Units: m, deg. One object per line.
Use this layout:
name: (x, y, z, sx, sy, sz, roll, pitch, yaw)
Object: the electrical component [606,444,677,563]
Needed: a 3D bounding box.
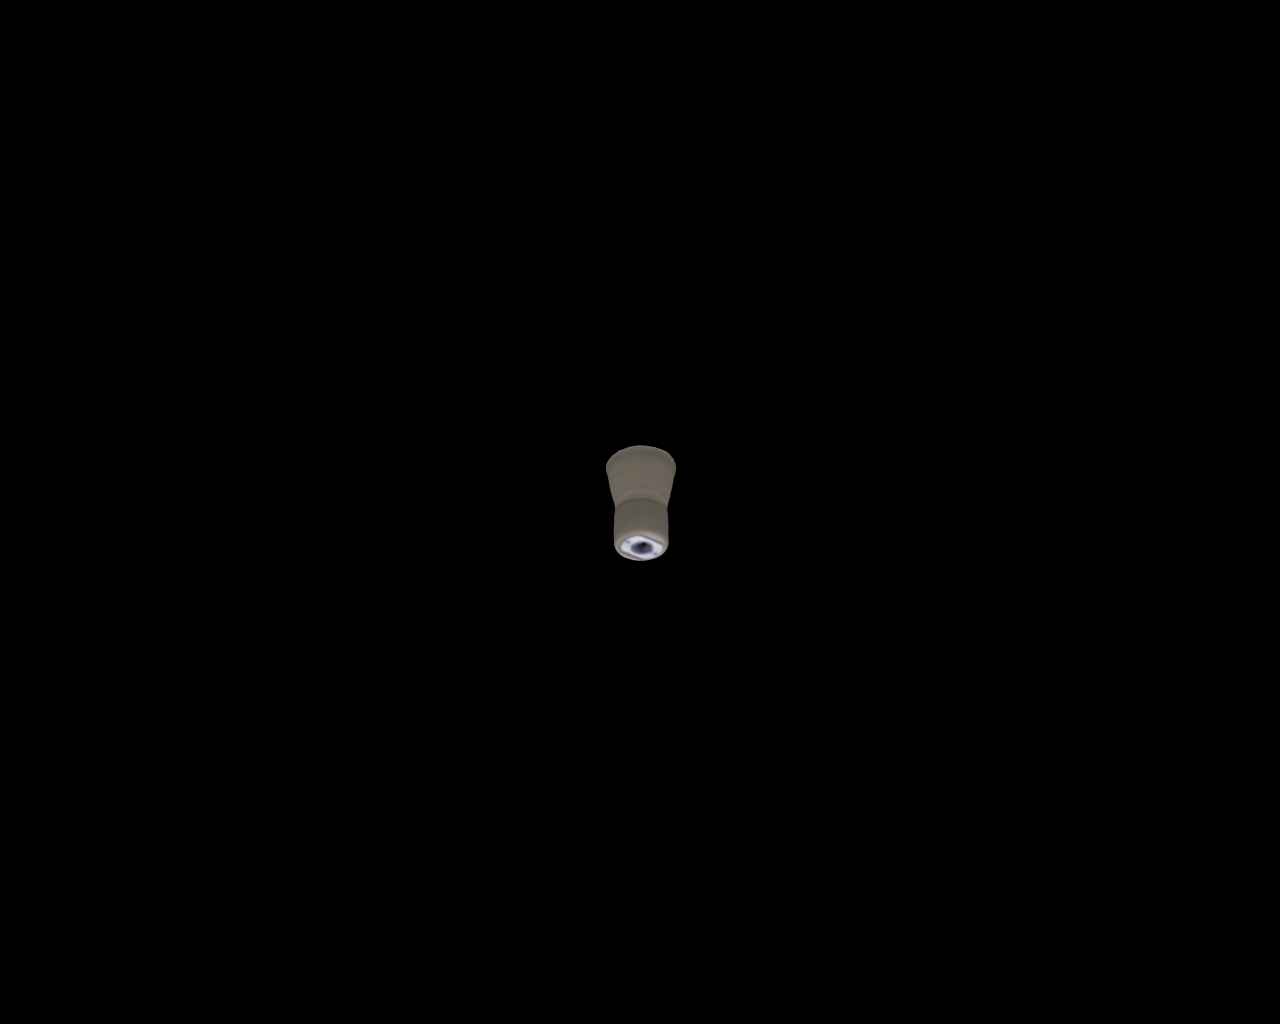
electrical component: (0.001, -0.003, 0.650, 0.044, 0.065, 0.044, 0, -36, 0)
